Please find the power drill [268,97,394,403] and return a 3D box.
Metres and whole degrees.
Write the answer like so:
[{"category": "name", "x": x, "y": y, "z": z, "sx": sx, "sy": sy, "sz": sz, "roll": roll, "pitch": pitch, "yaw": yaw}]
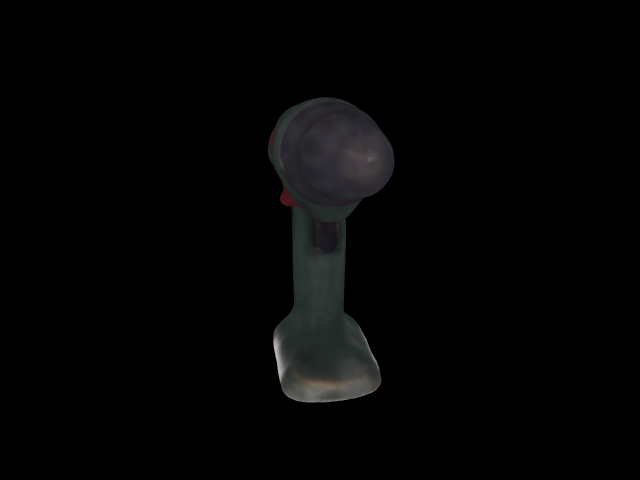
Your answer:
[{"category": "power drill", "x": 0.004, "y": 0.001, "z": 0.400, "sx": 0.076, "sy": 0.208, "sz": 0.229, "roll": -5, "pitch": 24, "yaw": -10}]
